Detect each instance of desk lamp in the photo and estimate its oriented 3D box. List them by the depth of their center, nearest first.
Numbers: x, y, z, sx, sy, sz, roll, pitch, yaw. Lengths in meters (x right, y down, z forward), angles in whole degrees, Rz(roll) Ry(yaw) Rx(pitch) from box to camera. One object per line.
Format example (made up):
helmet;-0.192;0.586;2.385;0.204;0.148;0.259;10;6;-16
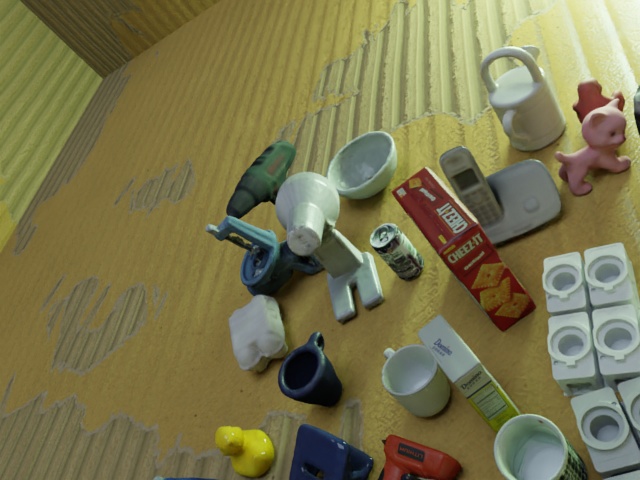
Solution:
desk lamp;0.009;0.004;1.031;0.118;0.214;0.203;-32;39;16

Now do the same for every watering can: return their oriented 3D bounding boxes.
watering can;0.343;-0.259;0.988;0.100;0.195;0.173;-20;43;28

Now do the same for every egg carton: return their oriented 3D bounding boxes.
egg carton;-0.118;0.178;1.103;0.107;0.070;0.150;-36;38;10

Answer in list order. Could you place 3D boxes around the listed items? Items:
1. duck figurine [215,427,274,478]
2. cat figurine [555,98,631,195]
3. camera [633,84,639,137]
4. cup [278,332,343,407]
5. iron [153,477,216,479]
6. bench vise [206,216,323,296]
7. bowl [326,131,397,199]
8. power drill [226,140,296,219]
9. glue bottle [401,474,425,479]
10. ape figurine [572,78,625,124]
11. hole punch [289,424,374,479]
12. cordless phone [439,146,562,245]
duck figurine;-0.133;0.342;0.947;0.104;0.086;0.077;14;65;48
cat figurine;0.419;-0.150;0.878;0.127;0.118;0.067;-35;38;12
camera;0.520;-0.174;0.821;0.142;0.101;0.137;6;59;46
cup;-0.003;0.219;0.936;0.091;0.095;0.118;-7;50;39
iron;-0.192;0.418;0.882;0.257;0.142;0.119;10;62;47
bench vise;-0.105;0.001;1.134;0.207;0.220;0.121;-43;37;2
bowl;0.099;-0.144;1.205;0.167;0.075;0.167;-25;41;24
power drill;-0.085;-0.086;1.208;0.075;0.209;0.230;-8;50;38
glue bottle;0.139;0.302;0.659;0.077;0.174;0.037;1;56;43
ape figurine;0.452;-0.229;0.944;0.077;0.092;0.076;11;63;47
hole punch;0.007;0.332;0.822;0.108;0.091;0.101;6;59;46
cordless phone;0.278;-0.088;0.893;0.147;0.186;0.094;-28;40;20
